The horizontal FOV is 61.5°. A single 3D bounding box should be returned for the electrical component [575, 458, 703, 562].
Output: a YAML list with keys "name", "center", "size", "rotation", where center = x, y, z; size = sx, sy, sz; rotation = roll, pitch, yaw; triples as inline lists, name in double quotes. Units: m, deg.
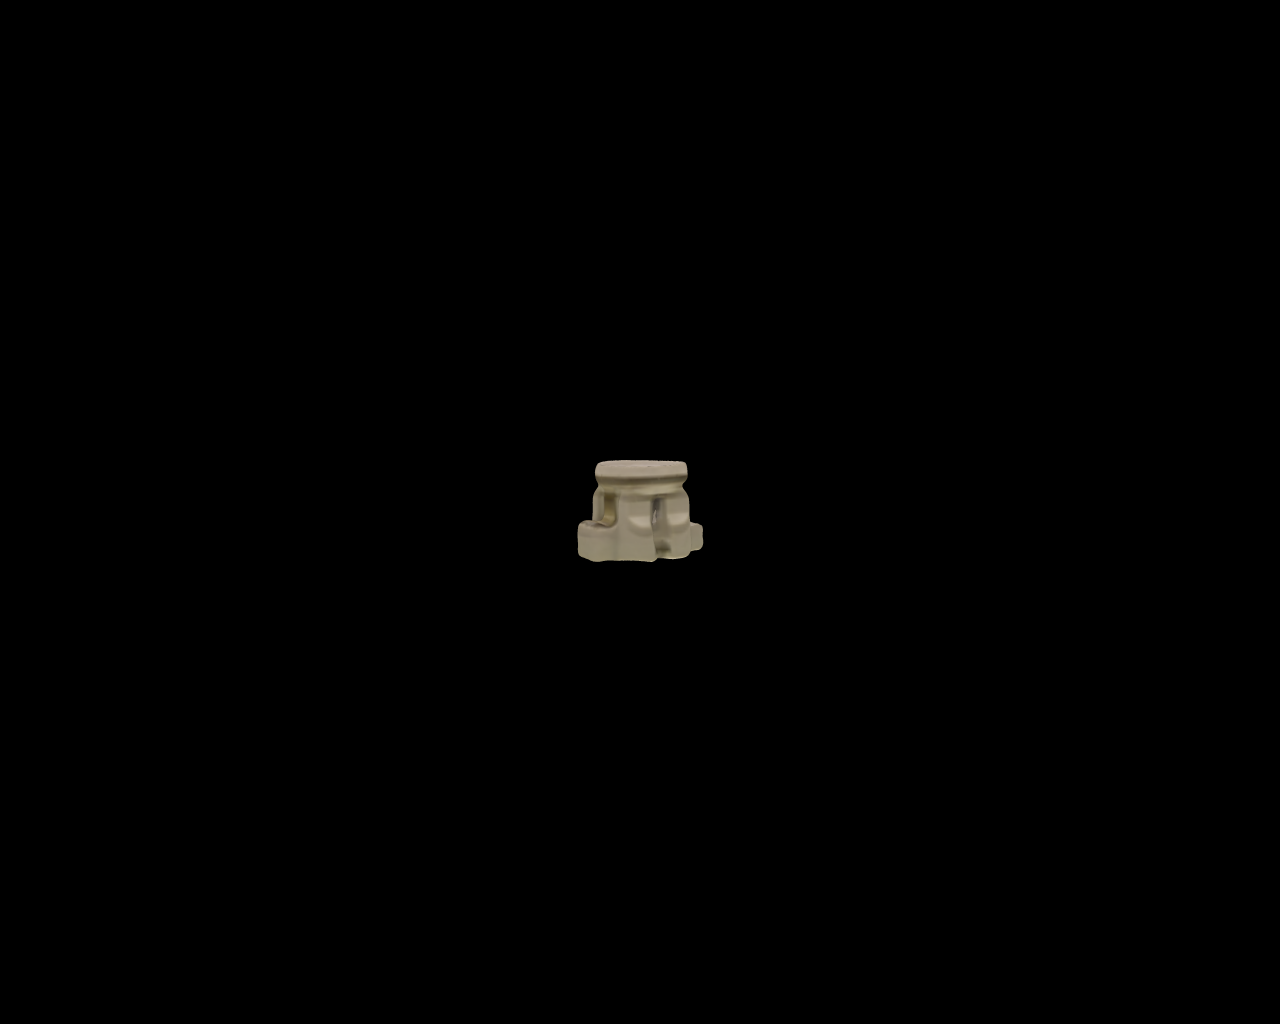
- name: "electrical component"
  center: [0.001, -0.003, 0.650]
  size: [0.078, 0.057, 0.058]
  rotation: [-4, 8, -29]
